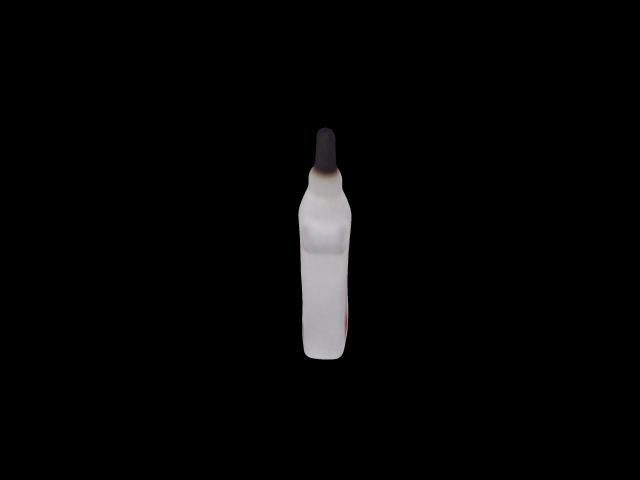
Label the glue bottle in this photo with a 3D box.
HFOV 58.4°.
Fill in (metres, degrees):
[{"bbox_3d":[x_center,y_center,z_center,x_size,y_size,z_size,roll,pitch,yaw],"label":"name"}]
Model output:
[{"bbox_3d":[0.004,0.001,0.400,0.037,0.173,0.078,0,39,0],"label":"glue bottle"}]
